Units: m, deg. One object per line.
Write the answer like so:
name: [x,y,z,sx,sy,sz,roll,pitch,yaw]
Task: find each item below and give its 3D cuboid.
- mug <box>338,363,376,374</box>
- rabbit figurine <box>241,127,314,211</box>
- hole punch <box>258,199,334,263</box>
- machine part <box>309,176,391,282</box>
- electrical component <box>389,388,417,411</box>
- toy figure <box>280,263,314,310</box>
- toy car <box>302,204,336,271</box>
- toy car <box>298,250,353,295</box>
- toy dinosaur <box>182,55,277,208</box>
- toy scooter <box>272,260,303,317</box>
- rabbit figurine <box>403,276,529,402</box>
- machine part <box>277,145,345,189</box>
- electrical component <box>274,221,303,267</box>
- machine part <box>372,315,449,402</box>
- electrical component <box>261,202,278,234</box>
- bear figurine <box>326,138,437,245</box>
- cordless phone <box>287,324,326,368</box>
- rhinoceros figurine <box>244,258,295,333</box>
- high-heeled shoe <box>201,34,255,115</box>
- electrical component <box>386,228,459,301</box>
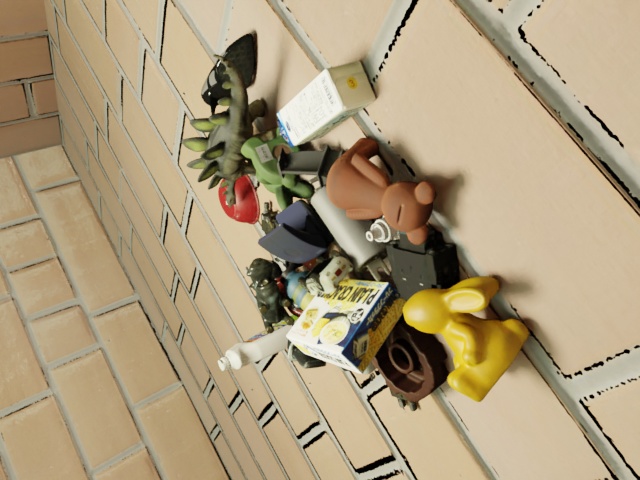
mug: [0.080,0.236,1.132,0.081,0.109,0.107,6,128,48]
rabbit figurine: [-0.079,-0.146,1.151,0.159,0.121,0.170,55,167,7]
hole punch: [-0.049,-0.002,1.082,0.115,0.092,0.142,48,139,-9]
machine part: [0.058,-0.028,1.014,0.243,0.079,0.079,57,148,19]
electrical component: [0.169,0.305,1.111,0.063,0.021,0.094,-9,101,59]
toy figure: [-0.015,0.130,1.199,0.180,0.089,0.082,36,165,19]
toy car: [-0.002,-0.003,1.149,0.089,0.053,0.202,36,143,11]
toy car: [0.009,0.068,1.048,0.056,0.073,0.202,43,165,-4]
toy dinosaur: [-0.190,-0.218,1.163,0.105,0.198,0.470,48,147,22]
toy scooter: [-0.069,0.137,1.325,0.184,0.075,0.135,40,156,27]
rabbit figurine: [0.209,0.131,0.808,0.173,0.122,0.162,34,120,18]
machine part: [-0.018,-0.141,1.017,0.139,0.084,0.039,8,159,25]
electrical component: [-0.079,0.006,1.281,0.075,0.048,0.119,28,132,47]
machine part: [0.166,0.220,1.028,0.180,0.056,0.179,35,136,41]
electrical component: [-0.124,-0.033,1.329,0.078,0.045,0.102,42,141,34]
bear figurine: [0.113,-0.082,0.881,0.196,0.132,0.120,19,126,30]
cordless phone: [0.008,0.237,1.171,0.184,0.147,0.088,-167,74,-77]
rhinoceros figurine: [-0.115,0.124,1.228,0.112,0.073,0.190,-121,14,-49]
high-heeled shoe: [-0.208,-0.394,1.233,0.248,0.086,0.145,-47,35,38]
electrical component: [0.172,0.043,0.900,0.115,0.058,0.134,11,119,53]
